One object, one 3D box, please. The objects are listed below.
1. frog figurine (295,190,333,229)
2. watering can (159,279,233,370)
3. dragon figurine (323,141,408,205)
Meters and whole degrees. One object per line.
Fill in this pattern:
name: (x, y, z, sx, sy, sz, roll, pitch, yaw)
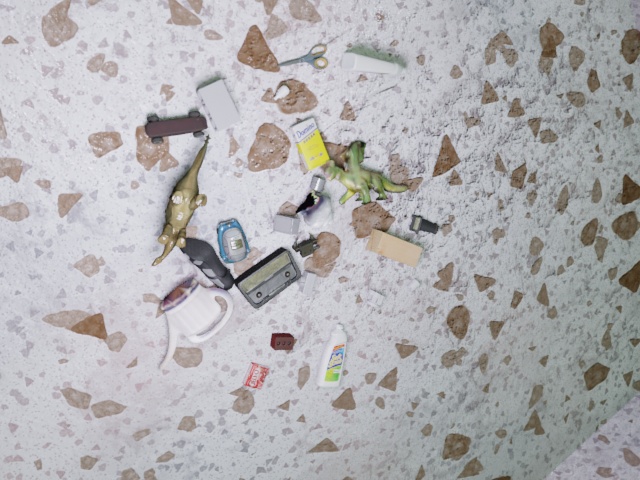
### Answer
frog figurine: (0.006, -0.097, 1.928, 0.122, 0.140, 0.157, -6, -37, 43)
watering can: (-0.470, 0.280, 1.795, 0.350, 0.221, 0.105, -39, 21, -10)
dragon figurine: (0.174, -0.267, 2.003, 0.413, 0.241, 0.122, -16, 9, -36)
